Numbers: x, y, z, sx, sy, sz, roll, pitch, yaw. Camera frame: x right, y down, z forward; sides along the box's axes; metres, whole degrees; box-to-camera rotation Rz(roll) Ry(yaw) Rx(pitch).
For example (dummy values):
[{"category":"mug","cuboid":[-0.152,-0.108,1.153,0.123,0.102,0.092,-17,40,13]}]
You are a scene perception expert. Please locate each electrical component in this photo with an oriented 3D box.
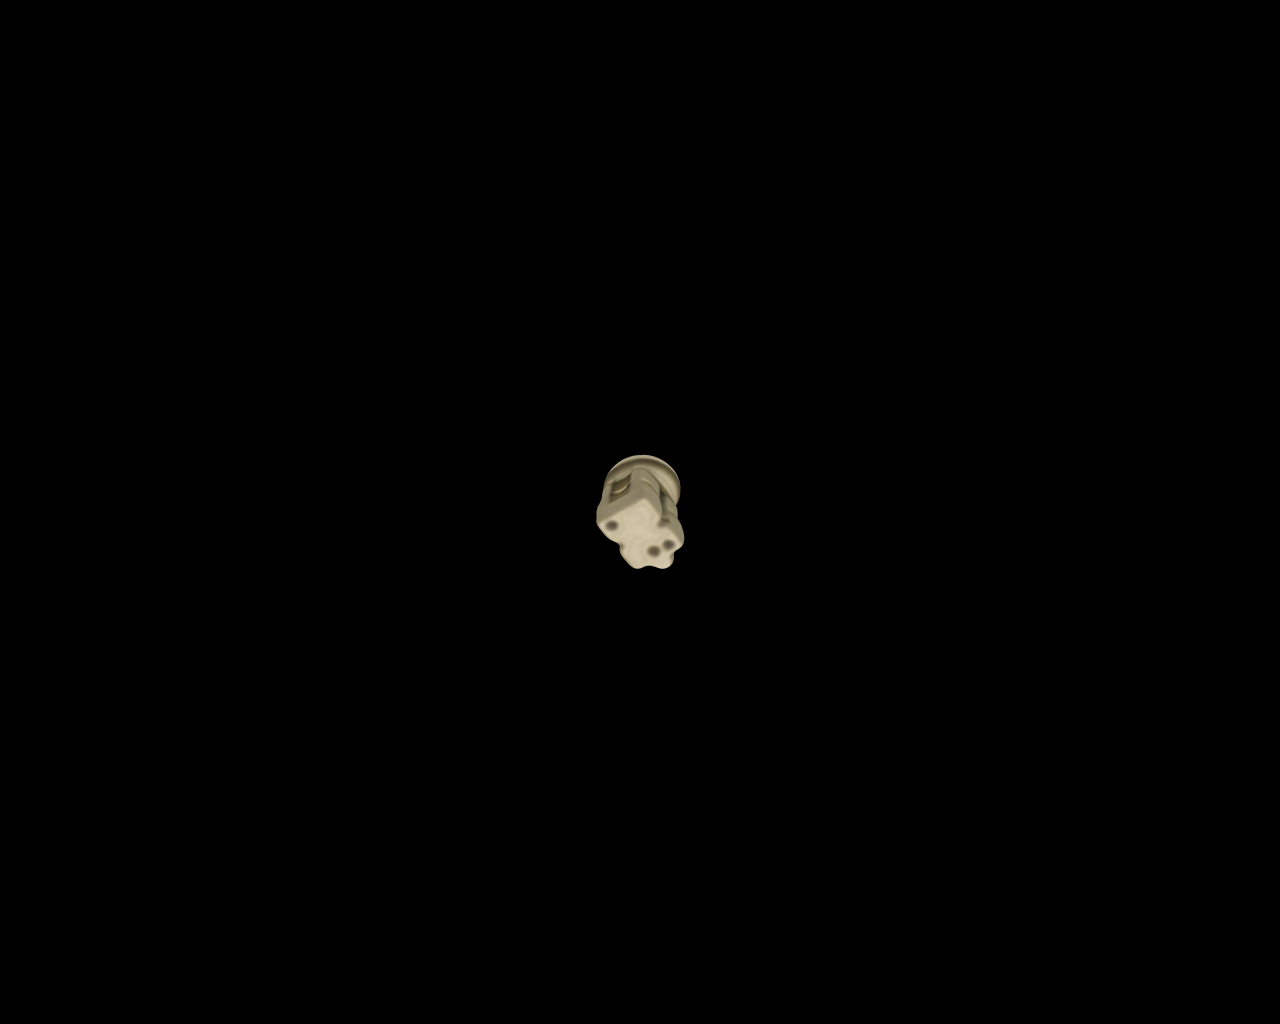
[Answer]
[{"category":"electrical component","cuboid":[0.001,-0.003,0.650,0.048,0.066,0.055,-27,32,18]}]
